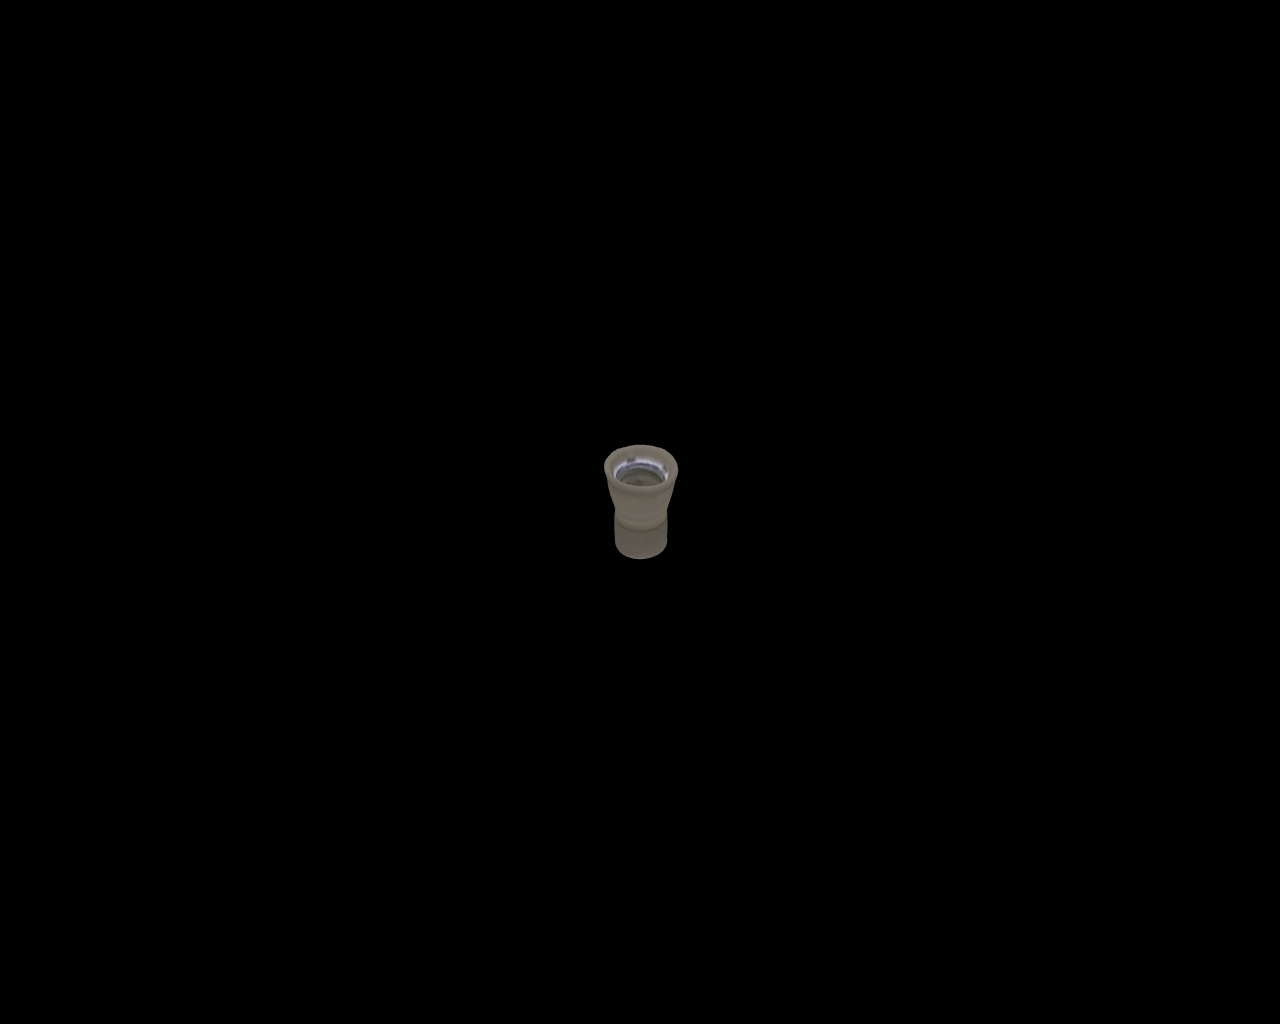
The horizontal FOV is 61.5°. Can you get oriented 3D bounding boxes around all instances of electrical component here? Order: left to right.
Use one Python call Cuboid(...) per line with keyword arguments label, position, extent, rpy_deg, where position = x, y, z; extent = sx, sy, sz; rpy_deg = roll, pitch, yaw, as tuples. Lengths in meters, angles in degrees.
Cuboid(label="electrical component", position=(0.001, -0.003, 0.650), extent=(0.044, 0.065, 0.044), rpy_deg=(0, 38, 0))
